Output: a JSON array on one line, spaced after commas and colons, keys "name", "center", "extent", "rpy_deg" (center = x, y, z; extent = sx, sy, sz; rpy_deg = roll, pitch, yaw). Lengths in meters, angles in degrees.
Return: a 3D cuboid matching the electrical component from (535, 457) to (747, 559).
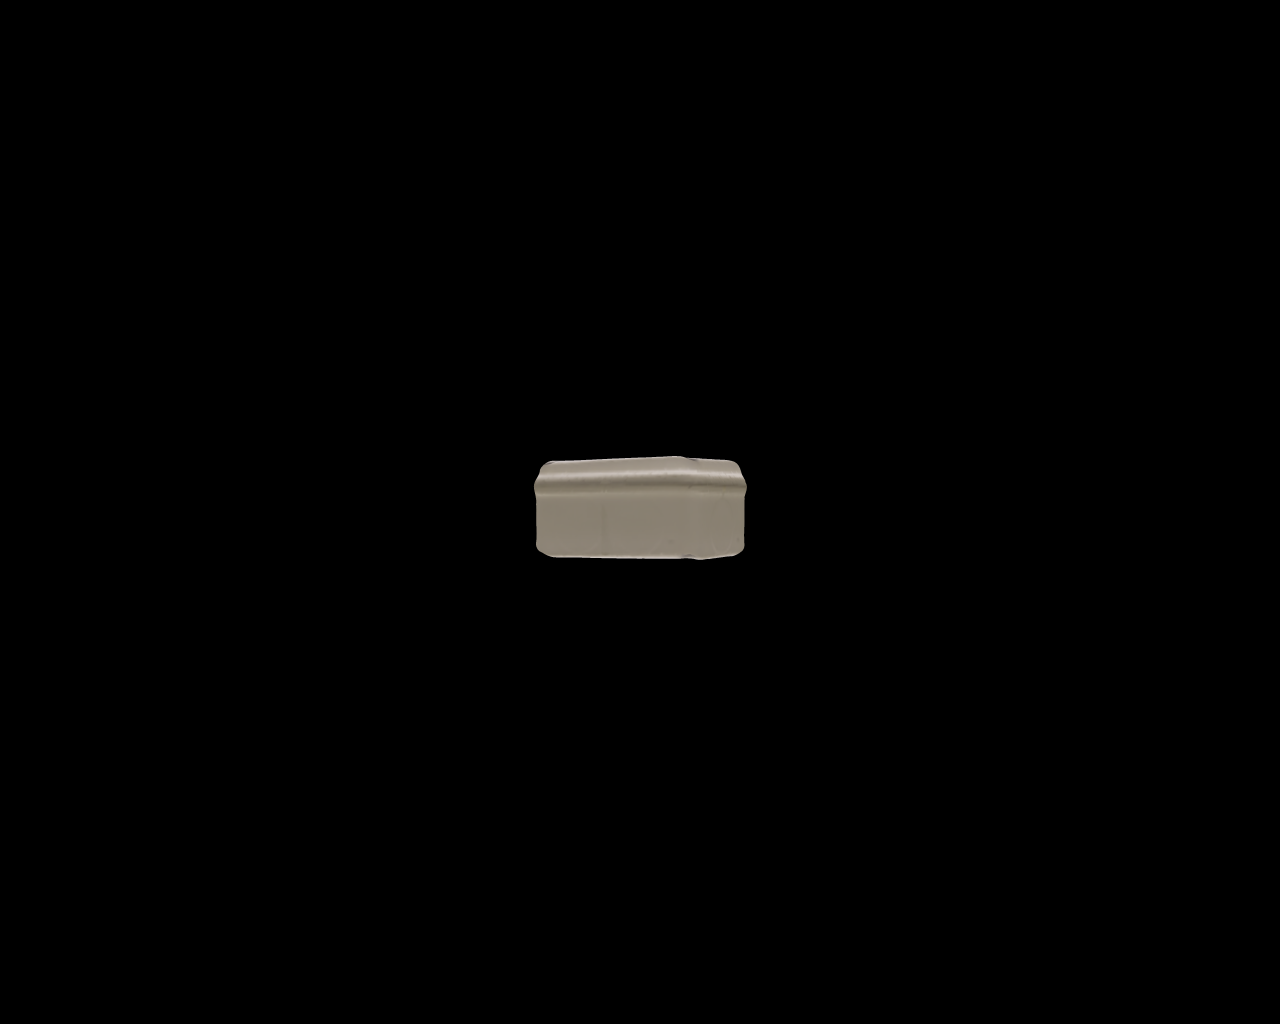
[{"name": "electrical component", "center": [0.001, -0.003, 0.650], "extent": [0.113, 0.057, 0.078], "rpy_deg": [0, 0, 28]}]
